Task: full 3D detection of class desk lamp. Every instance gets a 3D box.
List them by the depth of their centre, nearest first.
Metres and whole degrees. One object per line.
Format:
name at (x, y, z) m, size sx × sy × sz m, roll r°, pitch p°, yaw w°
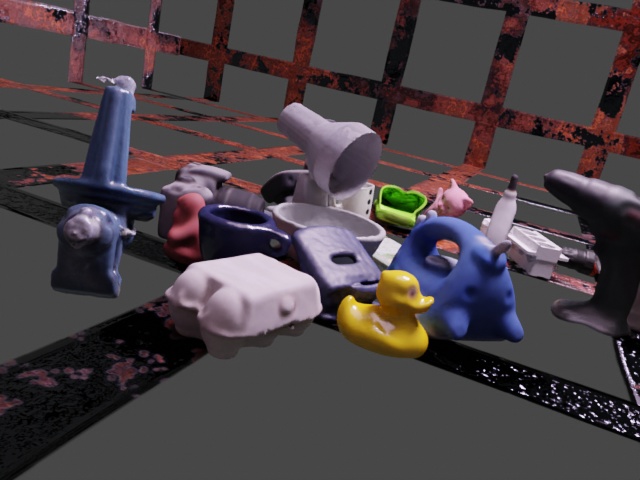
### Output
desk lamp at (-0.015, -0.106, 0.939) m, size 0.202 × 0.213 × 0.118 m, roll 23°, pitch 19°, yaw 34°

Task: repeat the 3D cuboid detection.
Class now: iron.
iron at (0.154, 0.031, 0.728) m, size 0.119 × 0.141 × 0.257 m, roll 6°, pitch 17°, yaw -21°

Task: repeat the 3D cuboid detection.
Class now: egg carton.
egg carton at (-0.072, 0.063, 0.576) m, size 0.107 × 0.069 × 0.151 m, roll 23°, pitch 19°, yaw 33°

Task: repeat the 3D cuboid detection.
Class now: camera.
camera at (-0.156, -0.054, 0.858) m, size 0.137 × 0.101 × 0.143 m, roll 13°, pitch 16°, yaw 1°

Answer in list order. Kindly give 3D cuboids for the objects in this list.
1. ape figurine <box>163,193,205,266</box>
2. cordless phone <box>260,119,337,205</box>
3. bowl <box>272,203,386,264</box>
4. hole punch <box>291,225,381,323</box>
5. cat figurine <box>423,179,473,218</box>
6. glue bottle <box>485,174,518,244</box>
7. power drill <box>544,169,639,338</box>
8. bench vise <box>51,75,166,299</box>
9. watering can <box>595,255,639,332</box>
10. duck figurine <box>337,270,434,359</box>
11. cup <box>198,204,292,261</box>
ape figurine at (-0.168, -0.017, 0.736) m, size 0.076 × 0.092 × 0.078 m, roll 18°, pitch 17°, yaw 19°
cordless phone at (-0.032, -0.153, 1.140) m, size 0.093 × 0.185 × 0.148 m, roll 25°, pitch 20°, yaw 38°
bowl at (0.008, 0.003, 0.835) m, size 0.167 × 0.075 × 0.167 m, roll 12°, pitch 16°, yaw -3°
hole punch at (0.022, 0.038, 0.694) m, size 0.109 × 0.091 × 0.100 m, roll -3°, pitch 22°, yaw -43°
cat figurine at (0.274, -0.075, 1.228) m, size 0.067 × 0.118 × 0.127 m, roll 9°, pitch 16°, yaw -13°
glue bottle at (0.321, -0.032, 1.012) m, size 0.037 × 0.173 × 0.078 m, roll 18°, pitch 17°, yaw 20°
power drill at (0.413, 0.023, 0.828) m, size 0.229 × 0.208 × 0.076 m, roll 18°, pitch 17°, yaw 18°
bench vise at (-0.217, -0.060, 0.613) m, size 0.122 × 0.220 × 0.206 m, roll 3°, pitch 18°, yaw -29°
watering can at (0.515, 0.039, 0.877) m, size 0.172 × 0.194 × 0.101 m, roll 20°, pitch 17°, yaw 24°
duck figurine at (0.074, 0.073, 0.623) m, size 0.104 × 0.086 × 0.077 m, roll 15°, pitch 16°, yaw 7°
cup at (-0.091, 0.017, 0.673) m, size 0.117 × 0.095 × 0.092 m, roll 18°, pitch 17°, yaw 19°
